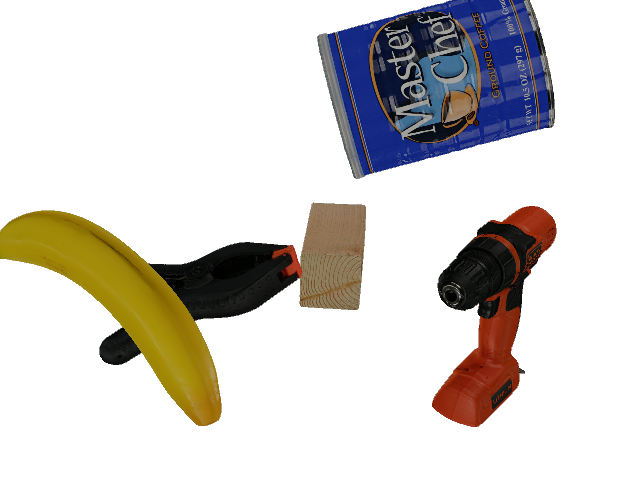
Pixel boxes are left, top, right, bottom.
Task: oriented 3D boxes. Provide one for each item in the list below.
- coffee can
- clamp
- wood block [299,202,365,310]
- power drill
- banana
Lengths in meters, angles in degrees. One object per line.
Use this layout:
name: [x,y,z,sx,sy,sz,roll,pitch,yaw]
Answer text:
coffee can: [0.078,-0.109,0.733,0.140,0.103,0.103,-15,-1,5]
clamp: [-0.101,0.046,0.860,0.171,0.039,0.120,-13,39,13]
wood block: [0.022,0.021,1.652,0.091,0.090,0.206,3,24,3]
power drill: [0.151,0.075,0.977,0.057,0.188,0.184,24,33,28]
banana: [-0.129,0.034,0.658,0.198,0.070,0.037,33,29,18]
